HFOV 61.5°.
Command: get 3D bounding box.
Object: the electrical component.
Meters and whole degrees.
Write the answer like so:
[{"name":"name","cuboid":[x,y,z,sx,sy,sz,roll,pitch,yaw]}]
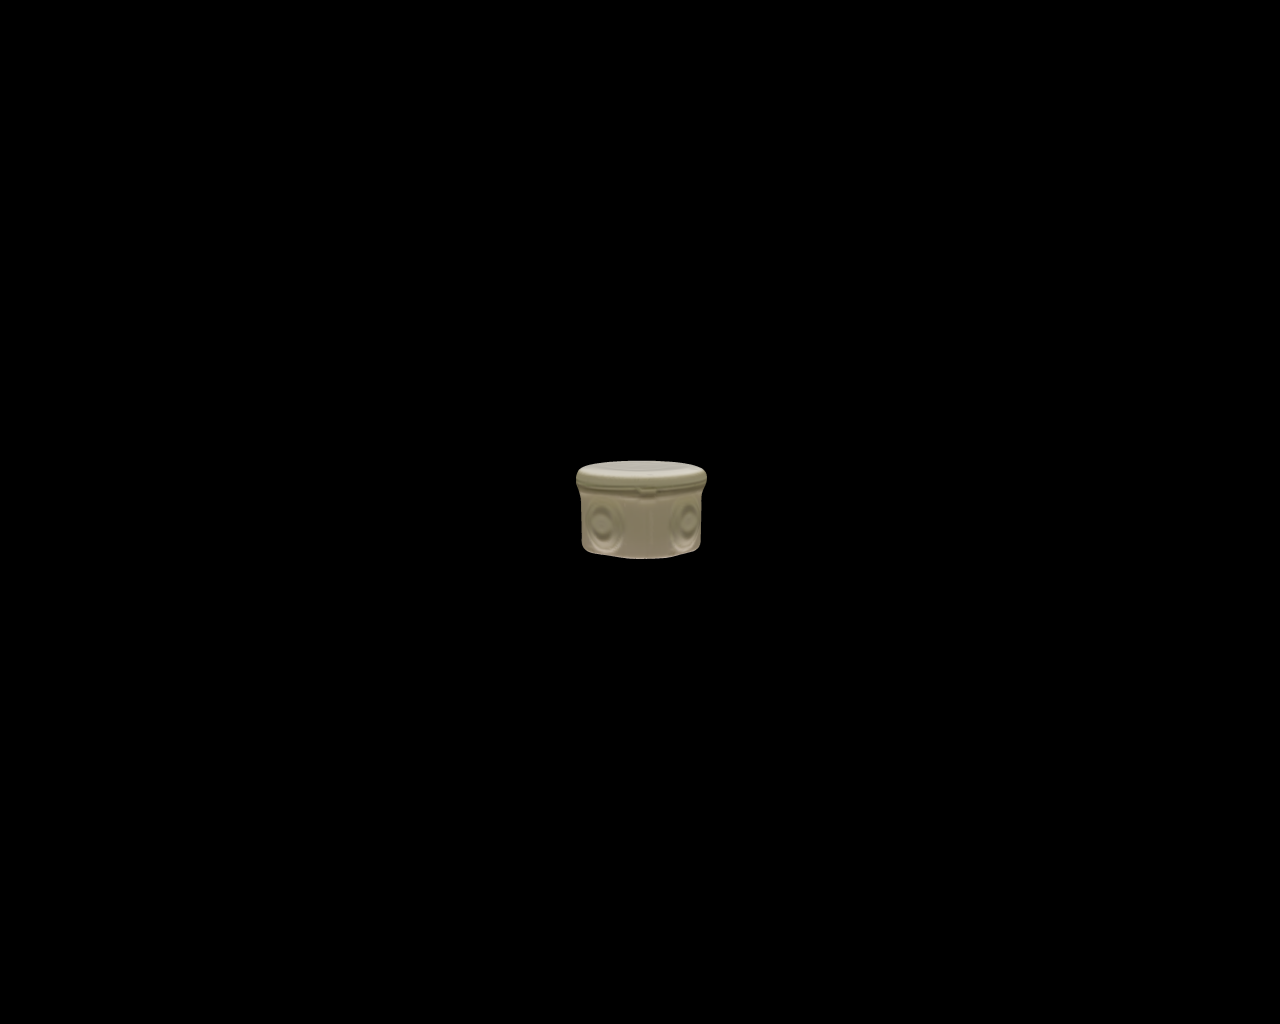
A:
[{"name":"electrical component","cuboid":[0.001,-0.003,0.650,0.080,0.051,0.080,0,9,0]}]
